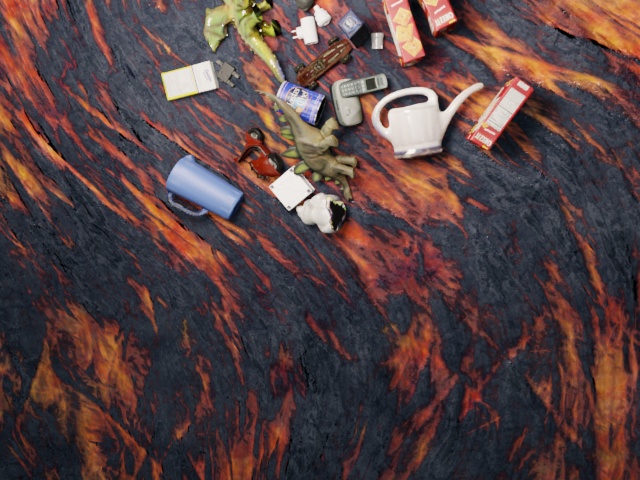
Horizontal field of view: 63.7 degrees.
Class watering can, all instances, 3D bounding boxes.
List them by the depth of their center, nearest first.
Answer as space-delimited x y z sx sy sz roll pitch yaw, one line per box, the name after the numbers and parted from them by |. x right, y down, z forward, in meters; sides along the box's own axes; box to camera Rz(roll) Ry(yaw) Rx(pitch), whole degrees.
0.338 -0.366 1.598 0.347 0.105 0.222 -7 101 11 | watering can

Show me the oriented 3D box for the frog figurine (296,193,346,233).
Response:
0.005 -0.087 1.728 0.159 0.124 0.136 -5 115 47 | frog figurine

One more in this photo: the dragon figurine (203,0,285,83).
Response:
-0.265 -0.680 1.657 0.241 0.123 0.408 -10 98 29 | dragon figurine
